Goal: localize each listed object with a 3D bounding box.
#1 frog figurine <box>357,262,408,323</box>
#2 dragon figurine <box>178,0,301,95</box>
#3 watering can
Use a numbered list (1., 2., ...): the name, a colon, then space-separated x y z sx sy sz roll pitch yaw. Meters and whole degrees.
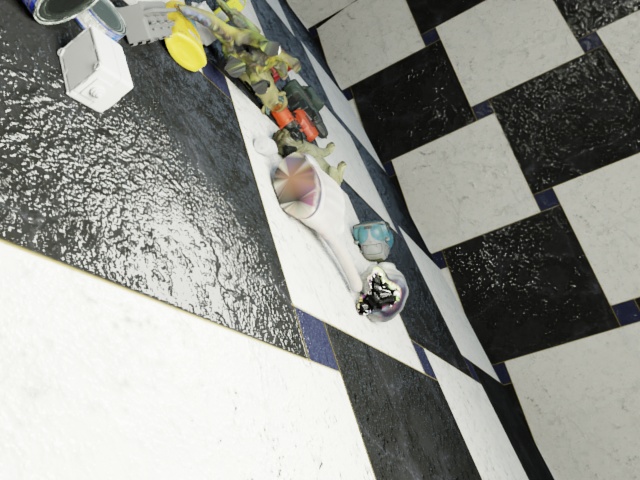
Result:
1. frog figurine: 0.146 0.120 1.222 0.159 0.123 0.137 -2 95 -82
2. dragon figurine: -0.189 -0.477 1.202 0.406 0.121 0.247 27 26 -50
3. watering can: 0.003 -0.058 1.147 0.222 0.103 0.354 27 40 -59
